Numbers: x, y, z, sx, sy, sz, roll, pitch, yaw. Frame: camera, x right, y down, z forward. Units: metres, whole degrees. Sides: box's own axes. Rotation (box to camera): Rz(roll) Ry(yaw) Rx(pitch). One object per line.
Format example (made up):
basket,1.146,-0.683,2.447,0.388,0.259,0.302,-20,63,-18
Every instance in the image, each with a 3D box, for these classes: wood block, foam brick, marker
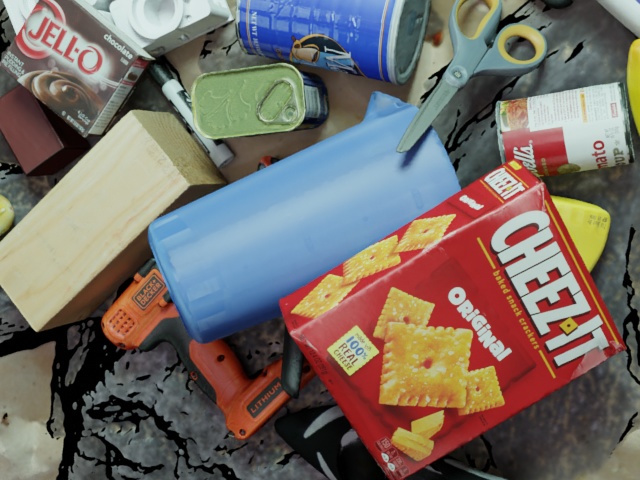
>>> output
wood block,-0.198,-0.018,0.988,0.206,0.090,0.090,-42,82,17
foam brick,-0.269,-0.107,1.021,0.051,0.053,0.078,-32,85,18
marker,-0.122,-0.120,0.992,0.020,0.020,0.121,-39,84,17

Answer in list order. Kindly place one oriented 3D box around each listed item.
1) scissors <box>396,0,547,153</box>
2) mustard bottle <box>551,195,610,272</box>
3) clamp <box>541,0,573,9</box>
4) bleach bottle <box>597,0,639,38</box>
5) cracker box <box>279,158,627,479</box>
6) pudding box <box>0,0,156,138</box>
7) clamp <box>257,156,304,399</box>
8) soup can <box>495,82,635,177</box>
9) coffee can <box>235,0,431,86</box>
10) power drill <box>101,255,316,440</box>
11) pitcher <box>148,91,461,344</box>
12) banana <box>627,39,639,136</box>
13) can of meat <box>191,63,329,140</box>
scissors,0.127,-0.126,0.853,0.096,0.201,0.016,23,146,-6
mustard bottle,0.174,0.057,0.897,0.096,0.058,0.192,12,99,1
clamp,0.144,-0.256,0.888,0.171,0.039,0.120,5,92,14
bleach bottle,0.233,-0.226,0.831,0.251,0.068,0.103,37,103,3
cracker box,0.102,0.065,0.813,0.214,0.072,0.164,-31,113,3
pudding box,-0.215,-0.158,0.941,0.113,0.039,0.090,39,105,11
clamp,0.009,0.015,0.944,0.164,0.036,0.210,-21,78,-8
soup can,0.200,-0.088,0.871,0.102,0.068,0.068,-8,93,17
coffee can,0.013,-0.194,0.900,0.140,0.102,0.103,14,99,16
power drill,-0.086,0.074,0.982,0.188,0.057,0.184,45,102,10
pitcher,-0.006,0.001,0.865,0.242,0.145,0.149,-23,45,-6
banana,0.291,-0.067,0.845,0.037,0.070,0.198,-32,91,-17
can of meat,-0.050,-0.119,0.936,0.102,0.083,0.057,-5,93,18
